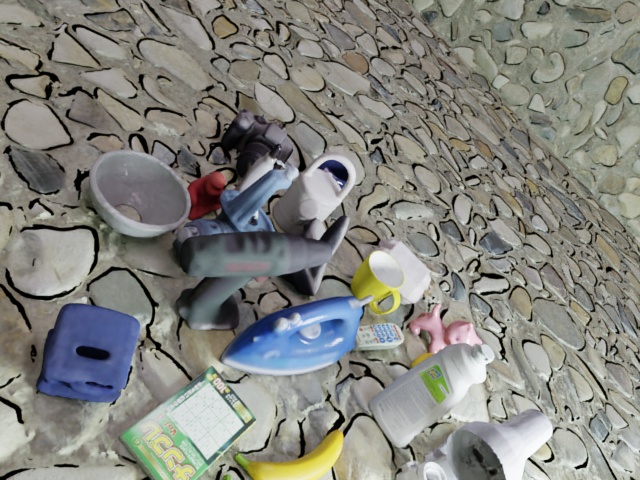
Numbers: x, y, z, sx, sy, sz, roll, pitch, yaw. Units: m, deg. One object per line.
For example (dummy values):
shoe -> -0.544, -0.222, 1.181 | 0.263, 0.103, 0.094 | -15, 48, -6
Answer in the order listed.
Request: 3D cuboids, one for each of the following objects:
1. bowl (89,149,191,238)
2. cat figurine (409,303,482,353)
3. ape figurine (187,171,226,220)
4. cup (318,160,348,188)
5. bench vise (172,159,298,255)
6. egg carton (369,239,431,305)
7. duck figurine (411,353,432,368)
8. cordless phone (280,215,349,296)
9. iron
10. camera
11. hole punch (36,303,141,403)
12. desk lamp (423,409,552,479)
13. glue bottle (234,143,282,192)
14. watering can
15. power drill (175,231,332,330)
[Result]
bowl -> -0.302, -0.063, 0.936 | 0.168, 0.074, 0.167 | 25, 41, -24
cat figurine -> 0.271, 0.189, 1.199 | 0.128, 0.117, 0.067 | 50, 37, 7
ape figurine -> -0.204, -0.088, 1.038 | 0.078, 0.092, 0.076 | 16, 45, -32
cup -> 0.007, -0.131, 1.277 | 0.118, 0.094, 0.091 | -4, 58, -45
bench vise -> -0.129, -0.033, 0.949 | 0.121, 0.219, 0.208 | 43, 37, -2
egg carton -> 0.174, 0.068, 1.264 | 0.150, 0.069, 0.107 | 45, 37, 1
duck figurine -> 0.245, 0.250, 1.144 | 0.105, 0.086, 0.077 | 13, 46, -35
cordless phone -> 0.010, 0.004, 1.074 | 0.094, 0.184, 0.147 | 33, 38, -15
iron -> -0.027, 0.144, 0.941 | 0.259, 0.141, 0.118 | -6, 59, -46
camera -> -0.134, -0.196, 1.201 | 0.143, 0.100, 0.137 | 36, 37, -11
hole punch -> -0.292, 0.146, 0.731 | 0.109, 0.091, 0.101 | 19, 43, -30
desk lamp -> 0.274, 0.360, 0.958 | 0.204, 0.213, 0.118 | -8, 60, -47
glue bottle -> -0.119, -0.122, 1.082 | 0.037, 0.173, 0.078 | 31, 39, -17
watering can -> -0.004, -0.092, 1.146 | 0.101, 0.193, 0.172 | 23, 41, -26
power drill -> -0.120, 0.057, 0.880 | 0.230, 0.208, 0.075 | 7, 50, -39
